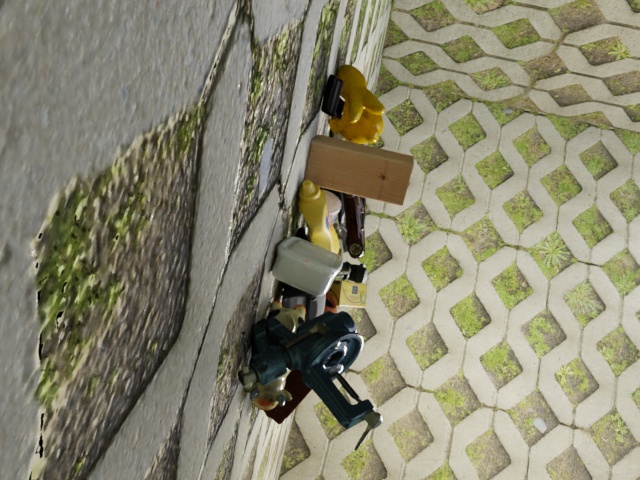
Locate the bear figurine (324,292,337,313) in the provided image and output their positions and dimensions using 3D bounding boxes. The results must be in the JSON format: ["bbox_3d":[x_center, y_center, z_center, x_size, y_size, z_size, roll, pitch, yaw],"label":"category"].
[{"bbox_3d":[-0.048,0.205,1.302,0.120,0.132,0.195,16,120,-46],"label":"bear figurine"}]

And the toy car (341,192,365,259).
[{"bbox_3d":[0.076,-0.057,1.222,0.089,0.053,0.202,-77,162,-78],"label":"toy car"}]

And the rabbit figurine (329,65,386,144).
[{"bbox_3d":[0.078,-0.308,1.222,0.162,0.122,0.173,-111,-176,-58],"label":"rabbit figurine"}]

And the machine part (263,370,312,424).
[{"bbox_3d":[-0.042,0.278,1.148,0.201,0.087,0.201,-51,173,3],"label":"machine part"}]

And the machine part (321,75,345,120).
[{"bbox_3d":[0.027,-0.290,1.111,0.139,0.039,0.084,1,98,-84],"label":"machine part"}]

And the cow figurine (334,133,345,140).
[{"bbox_3d":[0.037,-0.180,1.308,0.098,0.068,0.167,-47,165,-13],"label":"cow figurine"}]

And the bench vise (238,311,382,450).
[{"bbox_3d":[-0.003,0.208,0.848,0.223,0.241,0.128,-13,135,-38],"label":"bench vise"}]

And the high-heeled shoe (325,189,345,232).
[{"bbox_3d":[0.035,-0.055,1.398,0.145,0.086,0.248,-39,154,-59],"label":"high-heeled shoe"}]

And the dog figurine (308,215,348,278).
[{"bbox_3d":[0.001,-0.004,1.311,0.172,0.121,0.190,154,-62,-62],"label":"dog figurine"}]

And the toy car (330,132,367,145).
[{"bbox_3d":[0.073,-0.243,1.420,0.109,0.103,0.161,-56,157,-76],"label":"toy car"}]

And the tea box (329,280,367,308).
[{"bbox_3d":[0.049,0.142,1.426,0.169,0.098,0.068,17,78,-59],"label":"tea box"}]

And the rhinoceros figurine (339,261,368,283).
[{"bbox_3d":[0.046,0.086,1.560,0.112,0.191,0.073,28,75,-59],"label":"rhinoceros figurine"}]

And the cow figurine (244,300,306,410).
[{"bbox_3d":[-0.079,0.218,0.979,0.127,0.085,0.194,-93,-162,-83],"label":"cow figurine"}]

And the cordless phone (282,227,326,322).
[{"bbox_3d":[-0.042,0.077,1.146,0.146,0.089,0.184,97,-11,-51],"label":"cordless phone"}]

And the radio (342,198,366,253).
[{"bbox_3d":[0.072,-0.081,1.583,0.131,0.073,0.230,47,36,-32],"label":"radio"}]
